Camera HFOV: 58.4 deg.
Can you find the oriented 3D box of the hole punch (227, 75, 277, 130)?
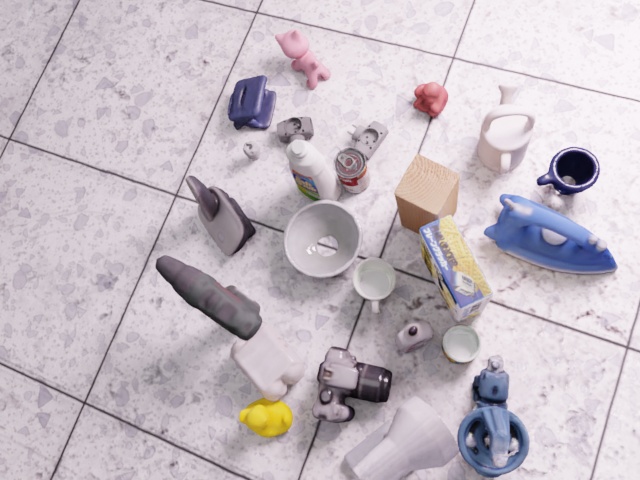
[{"bbox_3d":[-0.162,-0.315,1.306,0.101,0.091,0.109,7,77,13],"label":"hole punch"}]

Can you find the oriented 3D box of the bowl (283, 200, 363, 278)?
[{"bbox_3d":[0.011,0.004,1.199,0.167,0.075,0.167,-3,75,10],"label":"bowl"}]

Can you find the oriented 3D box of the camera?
[{"bbox_3d":[0.064,0.286,1.103,0.136,0.101,0.143,9,78,13],"label":"camera"}]

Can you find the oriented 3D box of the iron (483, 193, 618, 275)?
[{"bbox_3d":[0.451,-0.012,1.084,0.257,0.141,0.119,24,81,16],"label":"iron"}]

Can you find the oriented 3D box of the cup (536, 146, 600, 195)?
[{"bbox_3d":[0.480,-0.121,1.131,0.117,0.095,0.091,-19,73,6],"label":"cup"}]

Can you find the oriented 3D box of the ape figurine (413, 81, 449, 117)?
[{"bbox_3d":[0.239,-0.310,1.227,0.076,0.092,0.078,-18,73,6],"label":"ape figurine"}]

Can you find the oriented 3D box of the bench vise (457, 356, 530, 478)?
[{"bbox_3d":[0.290,0.311,0.991,0.121,0.220,0.207,-14,73,7],"label":"bench vise"}]

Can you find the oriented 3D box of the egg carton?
[{"bbox_3d":[-0.106,0.244,1.163,0.107,0.069,0.150,-45,72,-2],"label":"egg carton"}]

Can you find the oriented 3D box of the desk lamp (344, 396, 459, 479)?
[{"bbox_3d":[0.136,0.376,1.007,0.203,0.214,0.117,-39,72,0],"label":"desk lamp"}]

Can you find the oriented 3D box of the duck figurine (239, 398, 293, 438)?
[{"bbox_3d":[-0.109,0.351,1.128,0.104,0.086,0.077,3,76,12],"label":"duck figurine"}]

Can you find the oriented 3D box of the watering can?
[{"bbox_3d":[0.364,-0.222,1.127,0.101,0.194,0.173,-19,73,6],"label":"watering can"}]

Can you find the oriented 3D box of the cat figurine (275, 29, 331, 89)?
[{"bbox_3d":[-0.040,-0.423,1.297,0.067,0.118,0.127,-41,72,-1],"label":"cat figurine"}]

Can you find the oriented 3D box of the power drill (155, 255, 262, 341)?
[{"bbox_3d":[-0.203,0.121,1.140,0.229,0.209,0.076,33,84,17],"label":"power drill"}]

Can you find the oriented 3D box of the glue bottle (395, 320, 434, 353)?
[{"bbox_3d":[0.175,0.177,1.072,0.078,0.173,0.037,-31,72,2],"label":"glue bottle"}]

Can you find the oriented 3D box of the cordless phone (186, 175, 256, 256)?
[{"bbox_3d":[-0.220,-0.055,1.201,0.094,0.185,0.147,-40,72,-1],"label":"cordless phone"}]
